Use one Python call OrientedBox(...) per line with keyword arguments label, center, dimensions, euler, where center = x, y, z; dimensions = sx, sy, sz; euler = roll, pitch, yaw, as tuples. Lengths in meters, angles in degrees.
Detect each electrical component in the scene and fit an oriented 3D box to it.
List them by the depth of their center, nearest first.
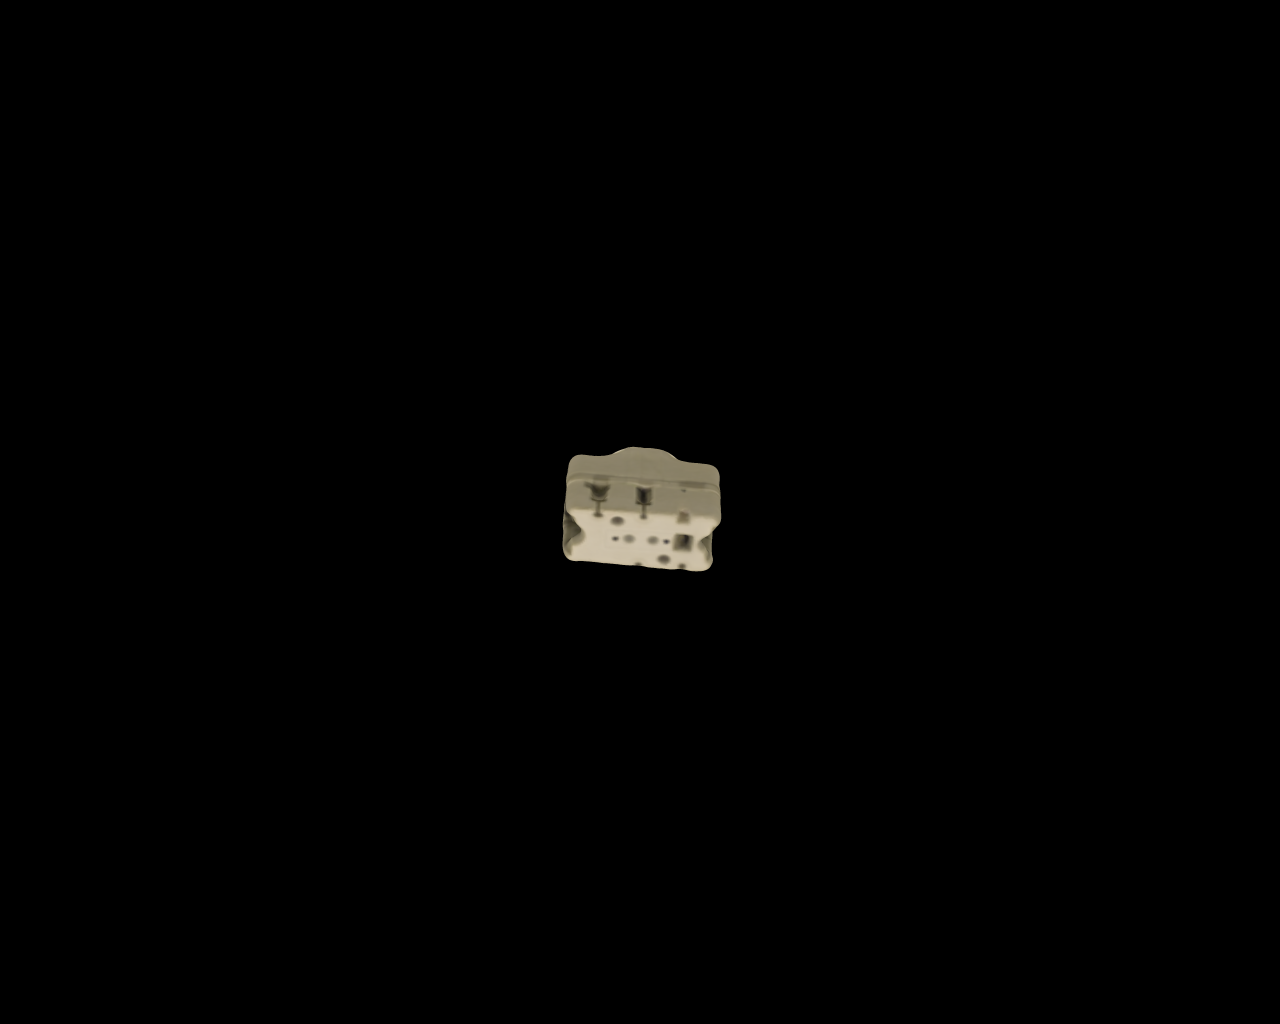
OrientedBox(label="electrical component", center=(0.001, -0.003, 0.650), dimensions=(0.089, 0.050, 0.056), euler=(4, 44, -4))
